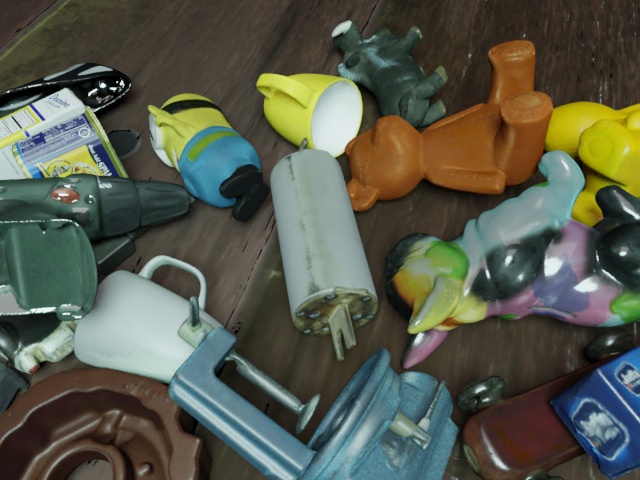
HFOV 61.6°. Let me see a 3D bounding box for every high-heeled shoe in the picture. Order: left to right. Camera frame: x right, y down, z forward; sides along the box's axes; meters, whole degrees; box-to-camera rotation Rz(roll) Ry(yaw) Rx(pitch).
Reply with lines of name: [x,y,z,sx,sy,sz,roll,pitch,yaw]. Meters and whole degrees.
high-heeled shoe: [-0.325,-0.132,0.602,0.145,0.086,0.249,1,39,17]

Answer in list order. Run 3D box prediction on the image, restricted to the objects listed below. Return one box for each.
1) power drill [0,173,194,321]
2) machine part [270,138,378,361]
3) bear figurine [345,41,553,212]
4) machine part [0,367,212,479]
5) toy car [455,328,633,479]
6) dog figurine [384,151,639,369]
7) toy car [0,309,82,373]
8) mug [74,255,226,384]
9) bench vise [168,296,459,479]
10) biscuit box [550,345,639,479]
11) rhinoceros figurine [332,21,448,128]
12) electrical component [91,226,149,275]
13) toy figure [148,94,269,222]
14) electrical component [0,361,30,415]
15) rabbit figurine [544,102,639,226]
power drill: [-0.214,-0.011,0.440,0.232,0.085,0.207,-3,24,-17]
machine part: [-0.001,-0.002,0.505,0.079,0.079,0.243,-10,53,-5]
bear figurine: [0.112,-0.103,0.532,0.196,0.131,0.120,-1,51,13]
machine part: [-0.167,0.180,0.387,0.179,0.056,0.179,-2,52,2]
toy car: [0.192,0.130,0.403,0.202,0.053,0.089,-12,52,-25]
dog figurine: [0.164,0.040,0.451,0.219,0.108,0.192,-37,62,-18]
toy car: [-0.293,0.048,0.494,0.202,0.056,0.073,31,53,22]
mug: [-0.130,0.072,0.457,0.107,0.080,0.109,22,59,6]
bench vise: [-0.012,0.143,0.356,0.241,0.128,0.224,36,53,6]
biscuit box: [0.261,0.094,0.377,0.203,0.059,0.063,-15,56,-25]
rhinoceros figurine: [0.080,-0.206,0.666,0.112,0.073,0.190,-25,57,-3]
electrical component: [-0.224,0.002,0.545,0.063,0.021,0.094,32,61,24]
toy figure: [-0.117,-0.093,0.579,0.089,0.082,0.180,-20,45,-36]
electrical component: [-0.299,0.148,0.421,0.075,0.047,0.119,9,54,9]
rabbit figurine: [0.298,-0.096,0.544,0.162,0.121,0.173,-19,35,-4]
